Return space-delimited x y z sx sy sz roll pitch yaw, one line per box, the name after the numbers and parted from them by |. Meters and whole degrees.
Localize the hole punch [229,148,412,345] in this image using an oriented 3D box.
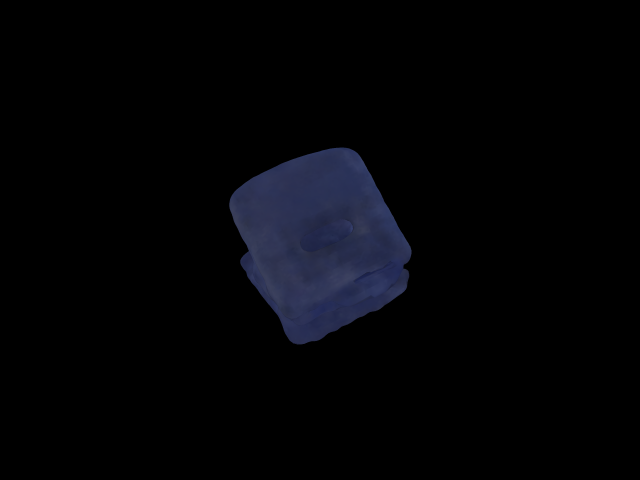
0.004 0.001 0.400 0.109 0.091 0.101 -25 54 -20 | hole punch
